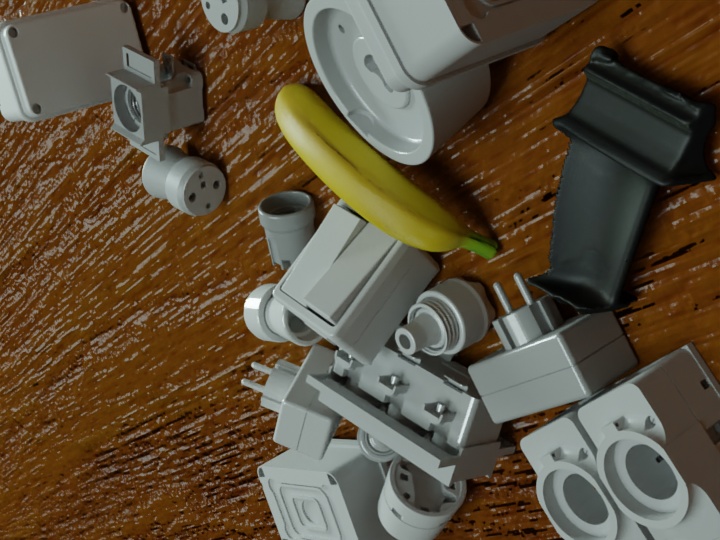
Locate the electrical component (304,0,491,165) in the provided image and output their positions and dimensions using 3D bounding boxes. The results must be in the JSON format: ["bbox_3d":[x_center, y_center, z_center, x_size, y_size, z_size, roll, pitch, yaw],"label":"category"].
[{"bbox_3d":[0.026,-0.120,0.600,0.108,0.060,0.108,45,161,21],"label":"electrical component"}]

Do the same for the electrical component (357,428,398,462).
[{"bbox_3d":[0.016,0.118,0.759,0.035,0.035,0.061,59,173,8],"label":"electrical component"}]

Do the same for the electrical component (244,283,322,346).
[{"bbox_3d":[-0.055,0.033,0.807,0.055,0.045,0.045,2,111,51],"label":"electrical component"}]

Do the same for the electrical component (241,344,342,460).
[{"bbox_3d":[-0.048,0.089,0.790,0.077,0.065,0.047,21,131,7],"label":"electrical component"}]

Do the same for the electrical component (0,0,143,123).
[{"bbox_3d":[-0.233,-0.167,0.857,0.057,0.113,0.078,6,115,53],"label":"electrical component"}]

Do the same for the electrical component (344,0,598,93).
[{"bbox_3d":[0.051,-0.140,0.520,0.057,0.113,0.078,-26,91,51],"label":"electrical component"}]

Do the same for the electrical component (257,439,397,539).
[{"bbox_3d":[-0.018,0.175,0.831,0.113,0.057,0.078,-9,102,53],"label":"electrical component"}]

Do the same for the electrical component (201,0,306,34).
[{"bbox_3d":[-0.069,-0.179,0.696,0.045,0.055,0.045,28,130,40],"label":"electrical component"}]

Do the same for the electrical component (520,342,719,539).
[{"bbox_3d":[0.176,0.148,0.573,0.186,0.060,0.105,59,143,9],"label":"electrical component"}]

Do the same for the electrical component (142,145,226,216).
[{"bbox_3d":[-0.139,-0.071,0.853,0.055,0.045,0.045,26,129,40],"label":"electrical component"}]

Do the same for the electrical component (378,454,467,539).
[{"bbox_3d":[0.042,0.159,0.752,0.055,0.055,0.047,47,143,23],"label":"electrical component"}]

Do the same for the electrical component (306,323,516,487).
[{"bbox_3d":[0.036,0.082,0.704,0.121,0.079,0.063,28,108,40],"label":"electrical component"}]

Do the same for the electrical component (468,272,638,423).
[{"bbox_3d":[0.100,0.038,0.616,0.083,0.047,0.075,-30,86,54],"label":"electrical component"}]

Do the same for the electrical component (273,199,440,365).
[{"bbox_3d":[0.000,0.000,0.683,0.062,0.096,0.061,33,174,36],"label":"electrical component"}]

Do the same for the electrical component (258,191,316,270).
[{"bbox_3d":[-0.050,-0.028,0.773,0.040,0.040,0.046,25,134,41],"label":"electrical component"}]

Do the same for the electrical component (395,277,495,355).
[{"bbox_3d":[0.049,0.032,0.663,0.043,0.062,0.043,28,130,39],"label":"electrical component"}]

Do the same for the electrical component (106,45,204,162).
[{"bbox_3d":[-0.154,-0.130,0.822,0.042,0.064,0.081,32,132,38],"label":"electrical component"}]
